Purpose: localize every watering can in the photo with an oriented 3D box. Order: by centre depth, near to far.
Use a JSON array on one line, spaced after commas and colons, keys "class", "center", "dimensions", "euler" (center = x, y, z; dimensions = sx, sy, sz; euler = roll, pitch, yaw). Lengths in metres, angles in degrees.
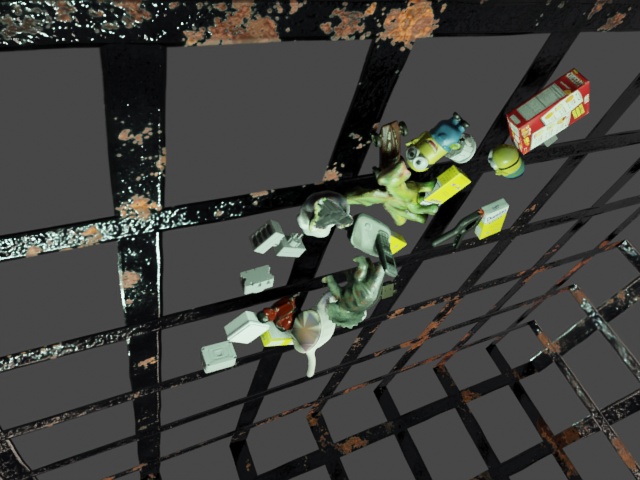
[{"class": "watering can", "center": [-0.023, 0.347, 1.822], "dimensions": [0.224, 0.104, 0.346], "euler": [2, 105, -66]}]

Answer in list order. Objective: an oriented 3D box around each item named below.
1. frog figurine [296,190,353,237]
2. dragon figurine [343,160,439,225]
[{"class": "frog figurine", "center": [0.004, -0.068, 1.361], "dimensions": [0.138, 0.122, 0.159], "euler": [-29, -173, -12]}, {"class": "dragon figurine", "center": [0.179, -0.111, 1.407], "dimensions": [0.242, 0.124, 0.404], "euler": [9, 162, -9]}]
